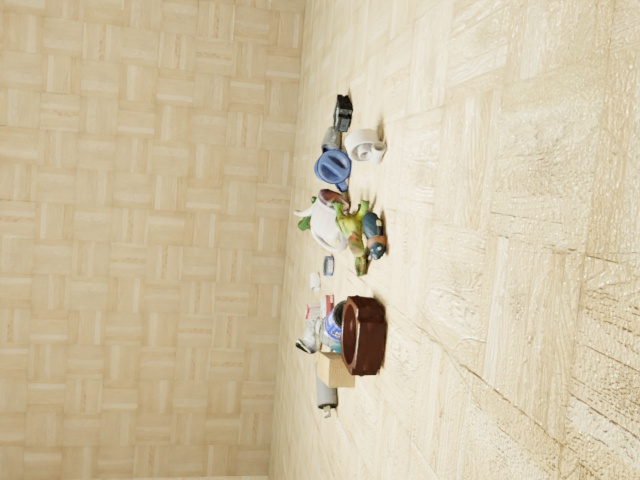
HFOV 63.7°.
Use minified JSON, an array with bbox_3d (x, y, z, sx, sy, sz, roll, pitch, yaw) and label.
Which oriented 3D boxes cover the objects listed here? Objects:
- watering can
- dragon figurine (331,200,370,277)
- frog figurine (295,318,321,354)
[{"bbox_3d":[0.006,-0.101,2.005,0.104,0.220,0.353,-6,34,-37],"label":"watering can"},{"bbox_3d":[0.106,-0.001,1.668,0.122,0.244,0.408,-5,-7,3],"label":"dragon figurine"},{"bbox_3d":[-0.029,0.418,2.279,0.124,0.162,0.134,27,-27,29],"label":"frog figurine"}]
